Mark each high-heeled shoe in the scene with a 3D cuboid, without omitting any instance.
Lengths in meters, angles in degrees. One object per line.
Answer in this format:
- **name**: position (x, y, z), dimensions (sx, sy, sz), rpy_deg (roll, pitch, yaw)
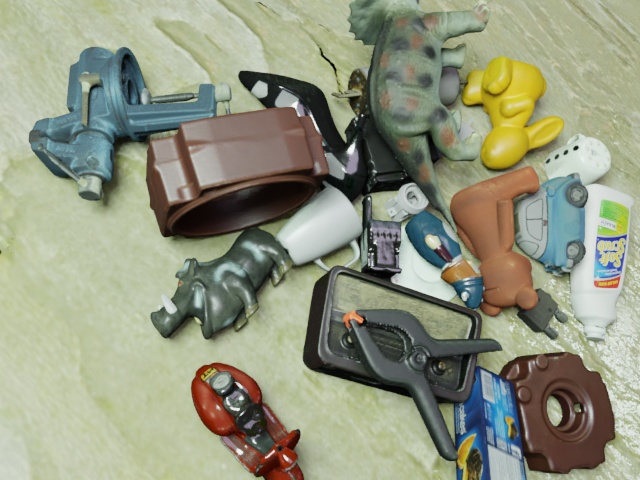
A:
- **high-heeled shoe**: position (-0.032, -0.153, 0.803), dimensions (0.249, 0.145, 0.086), rpy_deg (29, 29, 22)

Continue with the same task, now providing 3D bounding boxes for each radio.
- **radio**: position (0.096, 0.133, 0.722), dimensions (0.229, 0.073, 0.131), rpy_deg (18, 67, -11)

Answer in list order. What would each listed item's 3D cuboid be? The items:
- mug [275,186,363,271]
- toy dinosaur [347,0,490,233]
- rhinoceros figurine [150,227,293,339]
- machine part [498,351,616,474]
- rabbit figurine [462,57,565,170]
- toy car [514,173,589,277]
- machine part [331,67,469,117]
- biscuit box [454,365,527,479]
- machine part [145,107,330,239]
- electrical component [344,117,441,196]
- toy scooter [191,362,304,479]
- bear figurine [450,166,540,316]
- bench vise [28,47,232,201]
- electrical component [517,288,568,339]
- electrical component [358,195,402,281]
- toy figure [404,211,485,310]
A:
- **mug**: position (-0.002, -0.002, 0.742), dimensions (0.107, 0.081, 0.109), rpy_deg (-32, 101, -15)
- **toy dinosaur**: position (0.126, -0.219, 0.759), dimensions (0.192, 0.131, 0.404), rpy_deg (4, 83, -7)
- **rhinoceros figurine**: position (-0.122, 0.056, 0.678), dimensions (0.112, 0.073, 0.190), rpy_deg (47, 64, 1)
- **machine part**: position (0.341, 0.245, 0.773), dimensions (0.179, 0.056, 0.179), rpy_deg (6, 71, -17)
- **rabbit figurine**: position (0.317, -0.198, 0.905), dimensions (0.162, 0.122, 0.173), rpy_deg (12, 82, -24)
- **toy car**: position (0.360, -0.026, 0.858), dimensions (0.103, 0.109, 0.161), rpy_deg (6, 80, 8)
- **machine part**: position (0.135, -0.244, 0.864), dimensions (0.243, 0.079, 0.079), rpy_deg (-12, 76, -22)
- **biscuit box**: position (0.211, 0.259, 0.678), dimensions (0.059, 0.062, 0.203), rpy_deg (28, 37, -9)
- **machine part**: position (-0.104, -0.073, 0.658), dimensions (0.201, 0.201, 0.087), rpy_deg (-16, 80, -23)
- **electrical component**: position (0.116, -0.138, 0.833), dimensions (0.134, 0.058, 0.115), rpy_deg (-13, 78, -21)
- **toy scooter**: position (-0.075, 0.211, 0.606), dimensions (0.075, 0.135, 0.184), rpy_deg (-38, 85, -24)
- **bear figurine**: position (0.277, 0.005, 0.802), dimensions (0.132, 0.120, 0.196), rpy_deg (-18, 80, -27)
- **bench vise**: position (-0.232, -0.157, 0.681), dimensions (0.241, 0.128, 0.224), rpy_deg (-6, 54, -2)
- **electrical component**: position (0.342, 0.107, 0.839), dimensions (0.094, 0.021, 0.063), rpy_deg (42, 64, 0)
- **electrical component**: position (0.083, -0.001, 0.765), dimensions (0.048, 0.074, 0.119), rpy_deg (6, 67, -9)
- **toy figure**: position (0.182, 0.028, 0.762), dimensions (0.064, 0.058, 0.154), rpy_deg (-19, 66, -49)
